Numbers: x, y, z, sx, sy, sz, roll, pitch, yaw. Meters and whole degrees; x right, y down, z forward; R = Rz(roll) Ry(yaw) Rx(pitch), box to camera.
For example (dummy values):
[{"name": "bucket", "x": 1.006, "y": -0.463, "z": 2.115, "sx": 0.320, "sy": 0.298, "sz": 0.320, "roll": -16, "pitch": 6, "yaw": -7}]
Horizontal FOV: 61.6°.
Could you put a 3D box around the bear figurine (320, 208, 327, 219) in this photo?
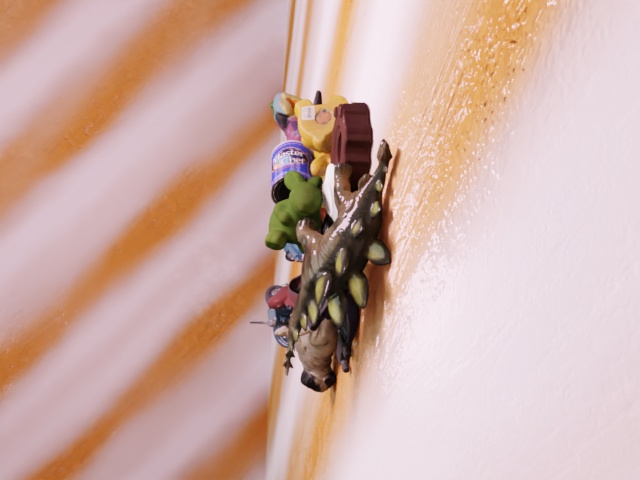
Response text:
[{"name": "bear figurine", "x": -0.042, "y": -0.127, "z": 1.474, "sx": 0.120, "sy": 0.132, "sz": 0.196, "roll": -40, "pitch": 48, "yaw": 45}]

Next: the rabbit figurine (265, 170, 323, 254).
[{"name": "rabbit figurine", "x": -0.033, "y": -0.066, "z": 1.113, "sx": 0.170, "sy": 0.121, "sz": 0.159, "roll": 126, "pitch": 156, "yaw": -59}]

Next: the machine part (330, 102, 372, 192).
[{"name": "machine part", "x": 0.057, "y": -0.179, "z": 1.055, "sx": 0.179, "sy": 0.056, "sz": 0.179, "roll": -179, "pitch": 89, "yaw": -82}]

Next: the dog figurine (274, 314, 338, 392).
[{"name": "dog figurine", "x": 0.012, "y": 0.250, "z": 1.211, "sx": 0.172, "sy": 0.121, "sz": 0.190, "roll": -16, "pitch": 108, "yaw": 47}]

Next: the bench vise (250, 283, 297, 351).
[{"name": "bench vise", "x": -0.097, "y": 0.226, "z": 1.601, "sx": 0.240, "sy": 0.129, "sz": 0.223, "roll": 22, "pitch": -122, "yaw": -65}]

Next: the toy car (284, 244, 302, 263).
[{"name": "toy car", "x": -0.063, "y": 0.001, "z": 1.649, "sx": 0.102, "sy": 0.109, "sz": 0.162, "roll": -64, "pitch": 28, "yaw": 23}]

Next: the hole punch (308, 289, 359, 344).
[{"name": "hole punch", "x": 0.037, "y": 0.134, "z": 1.067, "sx": 0.115, "sy": 0.092, "sz": 0.142, "roll": -61, "pitch": 9, "yaw": 4}]

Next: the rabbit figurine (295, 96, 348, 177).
[{"name": "rabbit figurine", "x": 0.020, "y": -0.220, "z": 1.217, "sx": 0.173, "sy": 0.122, "sz": 0.162, "roll": 77, "pitch": -178, "yaw": -68}]

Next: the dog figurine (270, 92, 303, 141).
[{"name": "dog figurine", "x": -0.075, "y": -0.301, "z": 1.577, "sx": 0.108, "sy": 0.191, "sz": 0.219, "roll": -161, "pitch": 89, "yaw": -74}]

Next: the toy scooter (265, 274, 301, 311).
[{"name": "toy scooter", "x": -0.021, "y": 0.121, "z": 1.185, "sx": 0.135, "sy": 0.184, "sz": 0.075, "roll": 37, "pitch": 144, "yaw": 55}]

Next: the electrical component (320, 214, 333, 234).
[{"name": "electrical component", "x": 0.035, "y": 0.012, "z": 1.142, "sx": 0.134, "sy": 0.058, "sz": 0.115, "roll": 111, "pitch": 157, "yaw": -64}]

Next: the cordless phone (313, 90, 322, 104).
[{"name": "cordless phone", "x": 0.000, "y": -0.321, "z": 1.380, "sx": 0.146, "sy": 0.089, "sz": 0.184, "roll": 114, "pitch": 161, "yaw": -68}]

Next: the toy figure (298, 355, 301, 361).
[{"name": "toy figure", "x": -0.017, "y": 0.223, "z": 1.350, "sx": 0.089, "sy": 0.082, "sz": 0.180, "roll": 114, "pitch": 153, "yaw": -74}]

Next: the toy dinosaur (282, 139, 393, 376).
[{"name": "toy dinosaur", "x": 0.020, "y": 0.038, "z": 0.925, "sx": 0.199, "sy": 0.105, "sz": 0.470, "roll": -103, "pitch": 31, "yaw": -49}]

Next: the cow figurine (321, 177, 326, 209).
[{"name": "cow figurine", "x": 0.006, "y": -0.115, "z": 1.324, "sx": 0.167, "sy": 0.068, "sz": 0.098, "roll": -99, "pitch": 9, "yaw": -65}]

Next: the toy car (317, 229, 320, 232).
[{"name": "toy car", "x": -0.003, "y": -0.004, "z": 1.316, "sx": 0.202, "sy": 0.053, "sz": 0.089, "roll": 51, "pitch": 142, "yaw": 42}]

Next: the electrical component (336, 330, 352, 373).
[{"name": "electrical component", "x": 0.049, "y": 0.226, "z": 1.112, "sx": 0.094, "sy": 0.021, "sz": 0.063, "roll": -107, "pitch": 20, "yaw": -63}]
